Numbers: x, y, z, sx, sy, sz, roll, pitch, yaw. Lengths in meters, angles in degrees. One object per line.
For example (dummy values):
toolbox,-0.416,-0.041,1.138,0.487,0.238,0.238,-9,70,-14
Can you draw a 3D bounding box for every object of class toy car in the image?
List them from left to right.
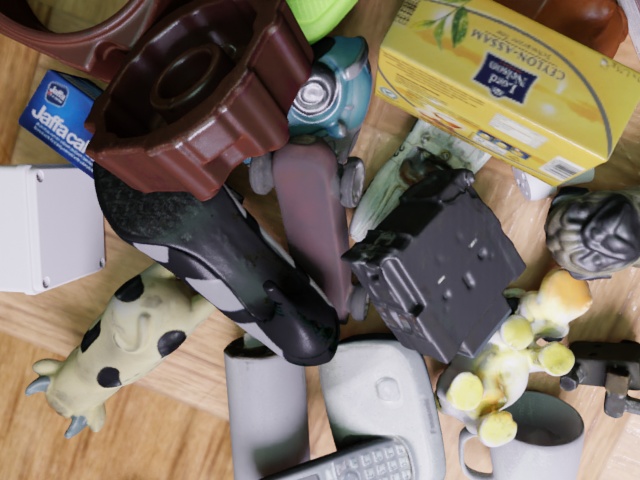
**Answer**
toy car,-0.020,-0.102,0.467,0.162,0.109,0.102,-21,118,18
toy car,-0.001,-0.001,0.465,0.089,0.053,0.201,6,135,18
toy car,0.103,-0.070,0.481,0.073,0.056,0.201,35,100,0

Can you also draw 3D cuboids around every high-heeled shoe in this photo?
high-heeled shoe,-0.085,0.014,0.461,0.249,0.145,0.086,36,77,26

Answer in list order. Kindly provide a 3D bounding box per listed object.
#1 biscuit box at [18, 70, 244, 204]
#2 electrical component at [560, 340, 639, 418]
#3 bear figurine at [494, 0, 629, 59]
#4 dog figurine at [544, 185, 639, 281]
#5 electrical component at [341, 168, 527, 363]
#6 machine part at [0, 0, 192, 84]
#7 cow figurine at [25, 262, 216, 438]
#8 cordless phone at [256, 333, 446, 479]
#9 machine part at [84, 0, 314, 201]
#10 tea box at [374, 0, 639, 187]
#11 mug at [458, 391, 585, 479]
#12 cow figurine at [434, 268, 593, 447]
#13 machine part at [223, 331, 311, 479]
biscuit box,-0.173,-0.073,0.502,0.203,0.059,0.063,37,99,-1
electrical component,0.262,0.121,0.478,0.078,0.102,0.045,-8,95,31
bear figurine,0.168,-0.194,0.416,0.196,0.132,0.120,35,89,-4
dog figurine,0.299,0.015,0.456,0.191,0.121,0.172,-18,105,15
electrical component,0.099,0.027,0.430,0.115,0.058,0.134,-45,114,-17
machine part,-0.209,-0.257,0.467,0.201,0.087,0.201,26,101,0
cow figurine,-0.182,0.100,0.491,0.085,0.127,0.195,49,129,-1
cordless phone,0.011,0.168,0.475,0.184,0.089,0.146,-15,98,-17
machine part,-0.089,-0.110,0.395,0.179,0.179,0.056,-34,137,8
tea box,0.130,-0.113,0.399,0.170,0.098,0.068,30,87,4
mug,0.187,0.210,0.503,0.110,0.081,0.107,-6,108,2
cow figurine,0.174,0.099,0.490,0.068,0.098,0.167,44,80,2
machine part,-0.048,0.180,0.519,0.079,0.079,0.243,-2,97,5
